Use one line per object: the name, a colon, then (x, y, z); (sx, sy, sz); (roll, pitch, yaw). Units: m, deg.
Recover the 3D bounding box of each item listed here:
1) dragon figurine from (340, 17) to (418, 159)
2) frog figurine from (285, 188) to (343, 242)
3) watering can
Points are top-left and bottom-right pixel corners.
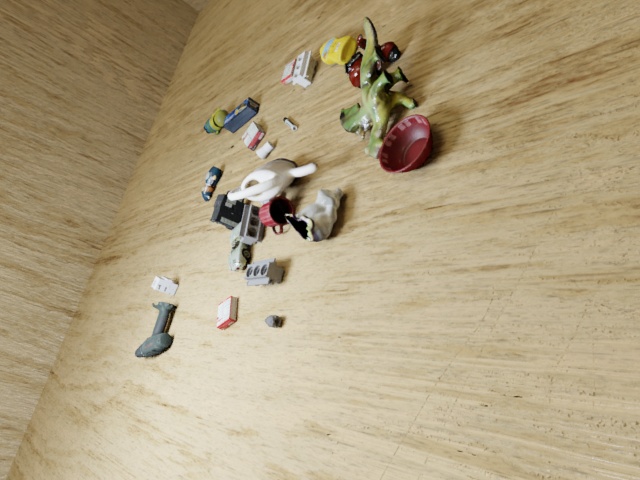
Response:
dragon figurine: (0.126, -0.402, 1.435); (0.239, 0.122, 0.419); (-40, 53, 38)
frog figurine: (0.004, -0.072, 1.434); (0.161, 0.122, 0.136); (-36, 11, -29)
watering can: (-0.129, -0.197, 1.627); (0.345, 0.103, 0.228); (-16, 16, 25)
